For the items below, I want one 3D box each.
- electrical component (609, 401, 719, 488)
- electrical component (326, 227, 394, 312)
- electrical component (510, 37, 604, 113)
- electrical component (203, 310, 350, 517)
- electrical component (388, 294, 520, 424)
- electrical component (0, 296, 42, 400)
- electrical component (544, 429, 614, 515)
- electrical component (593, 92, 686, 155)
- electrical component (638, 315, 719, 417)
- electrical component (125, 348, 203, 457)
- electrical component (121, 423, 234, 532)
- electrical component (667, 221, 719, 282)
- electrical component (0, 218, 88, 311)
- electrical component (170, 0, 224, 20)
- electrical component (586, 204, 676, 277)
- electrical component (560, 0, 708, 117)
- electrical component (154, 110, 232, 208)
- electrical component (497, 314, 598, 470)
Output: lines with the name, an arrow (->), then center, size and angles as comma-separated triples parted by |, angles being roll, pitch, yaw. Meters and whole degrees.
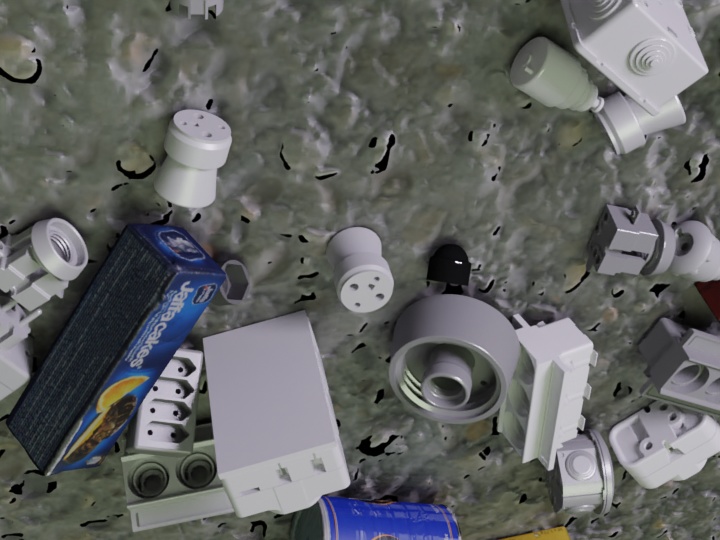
electrical component -> 0.299, 0.165, 1.042 | 0.095, 0.053, 0.059 | -34, 128, 14
electrical component -> 0.000, 0.000, 0.835 | 0.045, 0.055, 0.045 | -7, 129, -8
electrical component -> 0.144, -0.135, 0.772 | 0.078, 0.040, 0.040 | 25, 119, -29
electrical component -> -0.068, 0.112, 0.847 | 0.089, 0.150, 0.061 | -16, 129, -1
electrical component -> 0.075, 0.080, 0.890 | 0.108, 0.060, 0.108 | 8, 129, 10
electrical component -> -0.275, 0.045, 0.809 | 0.076, 0.047, 0.083 | -33, 128, 13
electrical component -> 0.209, 0.194, 1.027 | 0.051, 0.080, 0.080 | -5, 129, -4
electrical component -> 0.207, -0.116, 0.800 | 0.055, 0.045, 0.045 | -28, 129, 10
electrical component -> 0.319, 0.089, 0.980 | 0.121, 0.063, 0.078 | 17, 122, -25
electrical component -> -0.164, 0.109, 0.877 | 0.047, 0.083, 0.076 | 10, 163, -21
electrical component -> -0.139, 0.178, 0.934 | 0.121, 0.078, 0.063 | -10, 159, -6
electrical component -> 0.286, -0.010, 0.906 | 0.062, 0.048, 0.048 | 28, 117, -38
electrical component -> -0.232, -0.007, 0.780 | 0.055, 0.048, 0.066 | -28, 129, 19
electrical component -> -0.102, -0.185, 0.673 | 0.040, 0.040, 0.046 | -3, 135, -12
electrical component -> 0.223, -0.021, 0.881 | 0.055, 0.048, 0.066 | 10, 125, -12
electrical component -> 0.182, -0.165, 0.721 | 0.100, 0.099, 0.048 | 31, 128, -32
electrical component -> -0.117, -0.078, 0.751 | 0.045, 0.045, 0.055 | 9, 125, -20
electrical component -> 0.164, 0.104, 0.949 | 0.063, 0.078, 0.121 | -17, 132, -20
